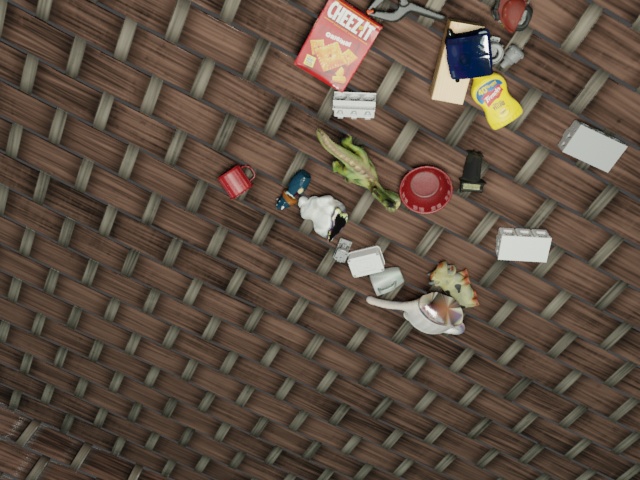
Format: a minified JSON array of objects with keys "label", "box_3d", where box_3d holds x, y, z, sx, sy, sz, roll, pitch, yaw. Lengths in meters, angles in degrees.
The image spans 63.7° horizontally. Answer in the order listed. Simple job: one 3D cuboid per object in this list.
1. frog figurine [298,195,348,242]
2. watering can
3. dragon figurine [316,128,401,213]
[{"label":"frog figurine","box_3d":[0.005,-0.084,1.672,0.161,0.124,0.134,31,134,32]},{"label":"watering can","box_3d":[0.338,0.242,1.748,0.347,0.106,0.220,21,155,-1]},{"label":"dragon figurine","box_3d":[0.139,-0.177,1.483,0.121,0.408,0.246,-49,64,12]}]
